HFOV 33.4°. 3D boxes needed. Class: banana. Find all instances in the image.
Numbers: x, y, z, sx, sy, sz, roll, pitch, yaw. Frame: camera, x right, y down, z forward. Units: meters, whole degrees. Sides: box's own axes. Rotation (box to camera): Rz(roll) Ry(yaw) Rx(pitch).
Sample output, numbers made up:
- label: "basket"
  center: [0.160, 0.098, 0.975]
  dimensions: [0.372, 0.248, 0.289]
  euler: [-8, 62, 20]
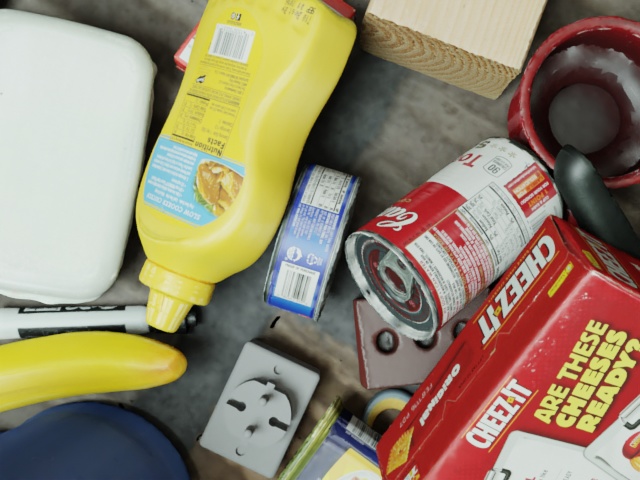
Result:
- label: "banana"
  center: [-0.171, 0.085, 0.614]
  dimensions: [0.198, 0.069, 0.037]
  euler: [-16, 120, 0]

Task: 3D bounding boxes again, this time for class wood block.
- label: "wood block"
  center: [0.101, -0.198, 0.610]
  dimensions: [0.091, 0.090, 0.206]
  euler: [20, 87, 1]

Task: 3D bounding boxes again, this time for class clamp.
- label: "clamp"
  center: [0.204, 0.032, 0.587]
  dimensions: [0.164, 0.036, 0.210]
  euler: [-13, 117, -13]

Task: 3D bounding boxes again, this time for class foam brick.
- label: "foam brick"
  center: [0.059, 0.055, 0.618]
  dimensions: [0.078, 0.051, 0.053]
  euler: [-7, 87, 1]

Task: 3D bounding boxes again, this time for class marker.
- label: "marker"
  center: [-0.134, 0.048, 0.637]
  dimensions: [0.121, 0.020, 0.020]
  euler: [-1, 88, 1]

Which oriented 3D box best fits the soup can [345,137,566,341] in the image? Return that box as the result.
- label: "soup can"
  center: [0.073, -0.002, 0.573]
  dimensions: [0.102, 0.069, 0.068]
  euler: [-36, 88, -22]

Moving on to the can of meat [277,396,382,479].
- label: "can of meat"
  center: [0.013, 0.155, 0.601]
  dimensions: [0.084, 0.057, 0.102]
  euler: [35, 97, 5]

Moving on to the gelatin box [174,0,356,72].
- label: "gelatin box"
  center: [-0.033, -0.120, 0.638]
  dimensions: [0.073, 0.030, 0.089]
  euler: [35, 90, 2]

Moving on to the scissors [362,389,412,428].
- label: "scissors"
  center: [0.058, 0.175, 0.632]
  dimensions: [0.096, 0.016, 0.202]
  euler: [14, 88, 3]

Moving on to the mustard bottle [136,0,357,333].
- label: "mustard bottle"
  center: [-0.053, -0.041, 0.579]
  dimensions: [0.096, 0.058, 0.191]
  euler: [23, 92, 42]

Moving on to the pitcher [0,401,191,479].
- label: "pitcher"
  center: [-0.141, 0.165, 0.520]
  dimensions: [0.149, 0.242, 0.145]
  euler: [-14, 88, 6]

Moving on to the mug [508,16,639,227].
- label: "mug"
  center: [0.150, -0.060, 0.606]
  dimensions: [0.093, 0.081, 0.117]
  euler: [11, 88, 1]

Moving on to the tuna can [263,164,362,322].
- label: "tuna can"
  center: [-0.004, 0.001, 0.605]
  dimensions: [0.034, 0.086, 0.086]
  euler: [17, 88, 3]

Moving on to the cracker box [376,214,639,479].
- label: "cracker box"
  center: [0.162, 0.106, 0.553]
  dimensions: [0.213, 0.072, 0.164]
  euler: [27, 110, -19]
